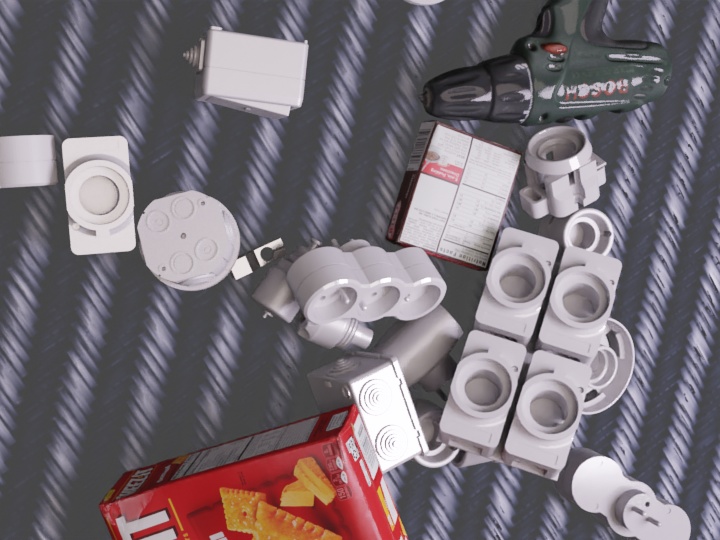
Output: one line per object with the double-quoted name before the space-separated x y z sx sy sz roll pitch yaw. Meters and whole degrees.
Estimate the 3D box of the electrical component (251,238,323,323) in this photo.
"electrical component" -0.058 0.008 0.905 0.040 0.040 0.078 36 84 -15

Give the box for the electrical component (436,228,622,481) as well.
"electrical component" 0.143 0.067 0.904 0.105 0.060 0.186 17 72 9

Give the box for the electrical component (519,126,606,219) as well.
"electrical component" 0.176 -0.089 0.943 0.078 0.058 0.057 -28 132 -11

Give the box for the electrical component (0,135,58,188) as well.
"electrical component" -0.305 -0.098 0.822 0.138 0.052 0.073 -5 96 -14

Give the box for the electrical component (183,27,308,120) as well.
"electrical component" -0.096 -0.158 0.871 0.096 0.062 0.061 5 93 -16

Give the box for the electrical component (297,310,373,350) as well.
"electrical component" -0.019 0.048 0.918 0.062 0.043 0.043 25 87 -17

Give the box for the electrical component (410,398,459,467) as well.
"electrical component" 0.058 0.144 0.943 0.055 0.047 0.055 -1 93 -18

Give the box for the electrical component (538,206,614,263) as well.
"electrical component" 0.196 -0.031 0.969 0.055 0.047 0.055 -1 94 -16

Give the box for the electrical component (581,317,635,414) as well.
"electrical component" 0.198 0.081 0.982 0.099 0.064 0.099 -6 103 -28

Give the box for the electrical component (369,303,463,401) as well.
"electrical component" 0.059 0.079 0.941 0.077 0.044 0.079 -42 104 -9

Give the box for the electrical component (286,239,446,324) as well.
"electrical component" 0.000 0.000 0.895 0.138 0.073 0.052 -1 136 -36

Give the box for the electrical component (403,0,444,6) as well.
"electrical component" 0.059 -0.268 0.912 0.080 0.051 0.080 -1 94 -15

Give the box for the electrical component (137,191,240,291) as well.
"electrical component" -0.139 -0.025 0.867 0.080 0.051 0.080 0 85 -1

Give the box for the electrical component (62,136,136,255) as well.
"electrical component" -0.207 -0.059 0.851 0.050 0.056 0.089 -5 95 -15

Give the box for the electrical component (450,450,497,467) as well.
"electrical component" 0.116 0.155 0.965 0.065 0.044 0.044 4 93 -20

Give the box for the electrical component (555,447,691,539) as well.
"electrical component" 0.250 0.219 0.989 0.138 0.074 0.052 35 85 -15

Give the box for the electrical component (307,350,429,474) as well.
"electrical component" 0.004 0.119 0.901 0.048 0.100 0.099 -24 100 -26
